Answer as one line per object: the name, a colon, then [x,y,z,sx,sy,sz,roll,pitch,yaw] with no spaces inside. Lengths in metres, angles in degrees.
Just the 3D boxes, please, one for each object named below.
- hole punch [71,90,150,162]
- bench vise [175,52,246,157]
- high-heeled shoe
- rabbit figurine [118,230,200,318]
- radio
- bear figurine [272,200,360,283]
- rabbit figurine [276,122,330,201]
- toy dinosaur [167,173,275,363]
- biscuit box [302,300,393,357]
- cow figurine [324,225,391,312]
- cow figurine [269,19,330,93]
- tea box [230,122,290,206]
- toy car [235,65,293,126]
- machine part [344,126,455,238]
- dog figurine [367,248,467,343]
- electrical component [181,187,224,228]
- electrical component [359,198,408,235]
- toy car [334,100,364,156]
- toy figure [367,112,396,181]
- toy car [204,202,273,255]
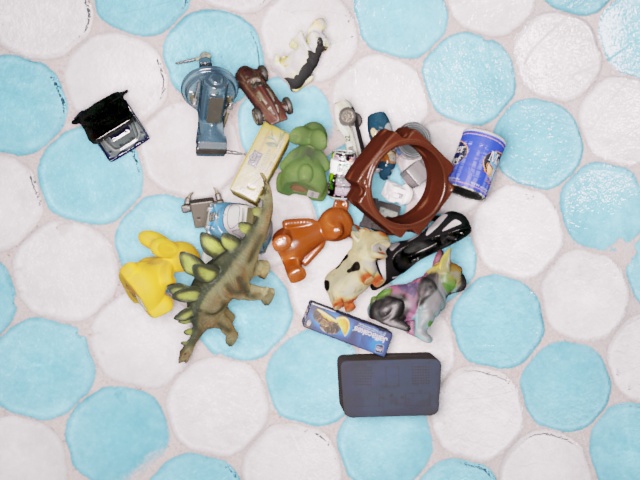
hole punch: [-0.455,-0.250,1.187,0.142,0.092,0.116,-34,62,-3]
bench vise: [-0.241,-0.305,1.173,0.129,0.223,0.241,-8,59,-10]
high-heeled shoe: [0.224,0.035,1.191,0.086,0.145,0.248,38,87,-37]
rabbit figurine: [-0.345,0.054,1.165,0.173,0.122,0.162,-33,126,-28]
radio: [0.156,0.329,1.226,0.230,0.073,0.131,-1,90,-4]
bear figurine: [-0.003,-0.006,1.195,0.196,0.132,0.120,-21,111,-1]
rabbit figurine: [-0.033,-0.193,1.195,0.121,0.159,0.170,9,73,5]
toy dinosaur: [-0.191,0.076,1.104,0.198,0.105,0.471,22,110,-37]
biscuit box: [0.062,0.200,1.225,0.203,0.063,0.059,21,88,-4]
cow figurine: [0.084,0.055,1.198,0.195,0.085,0.127,-48,56,24]
cow figurine: [-0.030,-0.423,1.228,0.098,0.068,0.167,45,89,-8]
tea box: [-0.132,-0.166,1.198,0.068,0.098,0.169,26,84,-4]
toy car: [-0.131,-0.322,1.179,0.089,0.053,0.202,-21,52,-17]
machine part: [0.172,-0.123,1.148,0.201,0.087,0.201,38,91,-23]
dog figurine: [0.227,0.110,1.223,0.192,0.108,0.219,23,82,-1]
electrical component: [-0.260,-0.072,1.214,0.102,0.045,0.078,-14,119,-3]
electrical component: [0.156,-0.050,1.242,0.119,0.048,0.074,11,90,-31]
toy car: [0.077,-0.219,1.227,0.056,0.073,0.201,-14,90,17]
toy figure: [0.144,-0.216,1.241,0.064,0.058,0.154,-11,87,-26]
toy car: [-0.162,-0.036,1.165,0.161,0.103,0.109,20,63,-33]
